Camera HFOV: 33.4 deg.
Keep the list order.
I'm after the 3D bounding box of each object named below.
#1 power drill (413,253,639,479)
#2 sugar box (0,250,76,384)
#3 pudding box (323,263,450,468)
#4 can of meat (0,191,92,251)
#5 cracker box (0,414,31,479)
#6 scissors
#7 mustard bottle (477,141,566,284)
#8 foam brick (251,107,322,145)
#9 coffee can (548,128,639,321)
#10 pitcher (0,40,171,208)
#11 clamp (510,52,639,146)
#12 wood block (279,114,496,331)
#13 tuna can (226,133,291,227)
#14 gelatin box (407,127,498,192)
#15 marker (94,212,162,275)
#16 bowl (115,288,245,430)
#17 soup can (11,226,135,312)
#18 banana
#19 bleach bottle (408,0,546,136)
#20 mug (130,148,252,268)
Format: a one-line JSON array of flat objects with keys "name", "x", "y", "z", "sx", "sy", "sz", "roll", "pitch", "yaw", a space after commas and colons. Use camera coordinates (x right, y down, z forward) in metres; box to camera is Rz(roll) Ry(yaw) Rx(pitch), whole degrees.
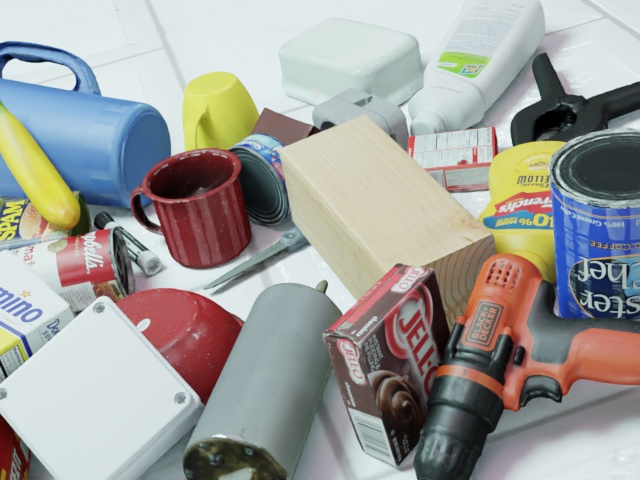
[{"name": "power drill", "x": 0.168, "y": 0.103, "z": 0.711, "sx": 0.188, "sy": 0.057, "sz": 0.184, "roll": 12, "pitch": 63, "yaw": 24}, {"name": "sugar box", "x": -0.273, "y": 0.084, "z": 0.774, "sx": 0.176, "sy": 0.048, "sz": 0.093, "roll": -38, "pitch": 52, "yaw": -25}, {"name": "pudding box", "x": 0.054, "y": 0.086, "z": 0.747, "sx": 0.039, "sy": 0.113, "sz": 0.089, "roll": 14, "pitch": 42, "yaw": 40}, {"name": "can of meat", "x": -0.271, "y": -0.002, "z": 1.035, "sx": 0.084, "sy": 0.057, "sz": 0.102, "roll": -8, "pitch": 35, "yaw": 1}, {"name": "cracker box", "x": -0.327, "y": 0.165, "z": 0.794, "sx": 0.213, "sy": 0.072, "sz": 0.164, "roll": -14, "pitch": 33, "yaw": -1}, {"name": "scissors", "x": -0.006, "y": 0.001, "z": 0.978, "sx": 0.096, "sy": 0.016, "sz": 0.201, "roll": 17, "pitch": 44, "yaw": 37}, {"name": "mustard bottle", "x": 0.180, "y": -0.012, "z": 0.897, "sx": 0.096, "sy": 0.058, "sz": 0.191, "roll": 1, "pitch": 37, "yaw": 19}, {"name": "foam brick", "x": -0.028, "y": -0.092, "z": 1.072, "sx": 0.078, "sy": 0.051, "sz": 0.053, "roll": 27, "pitch": 88, "yaw": 43}, {"name": "coffee can", "x": 0.224, "y": 0.003, "z": 0.787, "sx": 0.103, "sy": 0.140, "sz": 0.103, "roll": -9, "pitch": 34, "yaw": 6}, {"name": "pitcher", "x": -0.281, "y": -0.112, "z": 1.124, "sx": 0.243, "sy": 0.149, "sz": 0.144, "roll": 9, "pitch": 39, "yaw": 24}, {"name": "clamp", "x": 0.244, "y": -0.130, "z": 1.067, "sx": 0.165, "sy": 0.036, "sz": 0.209, "roll": 20, "pitch": 46, "yaw": 39}, {"name": "wood block", "x": 0.053, "y": -0.009, "z": 0.890, "sx": 0.090, "sy": 0.090, "sz": 0.206, "roll": -23, "pitch": 41, "yaw": -15}, {"name": "tuna can", "x": -0.053, "y": -0.058, "z": 1.016, "sx": 0.086, "sy": 0.086, "sz": 0.033, "roll": 19, "pitch": 43, "yaw": 38}, {"name": "gelatin box", "x": 0.128, "y": -0.076, "z": 1.034, "sx": 0.089, "sy": 0.030, "sz": 0.073, "roll": -5, "pitch": 33, "yaw": 12}, {"name": "marker", "x": -0.189, "y": 0.001, "z": 1.035, "sx": 0.020, "sy": 0.020, "sz": 0.121, "roll": -29, "pitch": 37, "yaw": -23}, {"name": "bowl", "x": -0.134, "y": 0.087, "z": 0.851, "sx": 0.162, "sy": 0.055, "sz": 0.162, "roll": -12, "pitch": 33, "yaw": 8}, {"name": "soup can", "x": -0.225, "y": 0.031, "z": 0.960, "sx": 0.102, "sy": 0.068, "sz": 0.068, "roll": -12, "pitch": 34, "yaw": 2}, {"name": "banana", "x": -0.269, "y": -0.061, "z": 1.009, "sx": 0.037, "sy": 0.069, "sz": 0.198, "roll": -38, "pitch": 57, "yaw": -5}, {"name": "bleach bottle", "x": 0.156, "y": -0.183, "z": 1.153, "sx": 0.103, "sy": 0.068, "sz": 0.250, "roll": 10, "pitch": 42, "yaw": 31}, {"name": "mug", "x": -0.122, "y": -0.028, "z": 0.998, "sx": 0.117, "sy": 0.081, "sz": 0.093, "roll": -1, "pitch": 35, "yaw": 16}]
